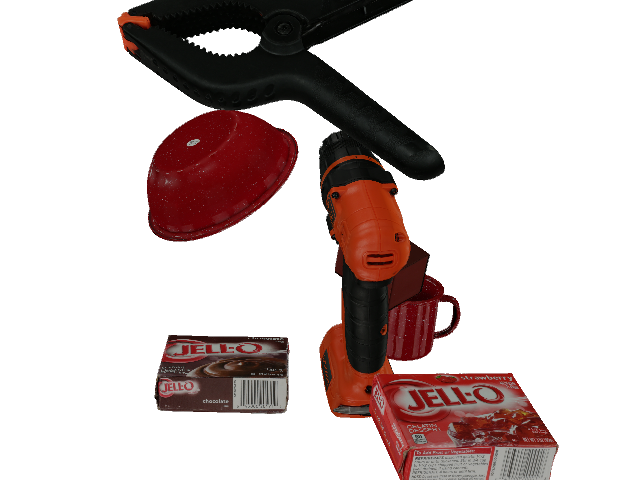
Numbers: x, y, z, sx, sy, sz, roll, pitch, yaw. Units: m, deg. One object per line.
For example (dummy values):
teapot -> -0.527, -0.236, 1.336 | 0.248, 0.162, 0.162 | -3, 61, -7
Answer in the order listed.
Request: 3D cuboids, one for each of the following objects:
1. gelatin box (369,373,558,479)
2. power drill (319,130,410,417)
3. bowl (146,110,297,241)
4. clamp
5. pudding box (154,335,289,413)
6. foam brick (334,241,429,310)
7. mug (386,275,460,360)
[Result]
gelatin box -> 0.079, 0.105, 0.605 | 0.089, 0.030, 0.073 | 2, 25, -13
power drill -> 0.027, 0.026, 0.820 | 0.057, 0.188, 0.184 | -4, 30, -4
bowl -> -0.105, -0.073, 0.999 | 0.162, 0.055, 0.162 | -22, 34, 15
clamp -> -0.017, -0.108, 0.639 | 0.210, 0.164, 0.036 | 0, -30, 0
pudding box -> -0.084, 0.116, 0.938 | 0.113, 0.039, 0.090 | 3, 18, -2
foam brick -> 0.061, 0.023, 1.064 | 0.052, 0.051, 0.078 | -27, 49, -36
mug -> 0.109, 0.090, 1.274 | 0.117, 0.081, 0.093 | 0, 22, -9
